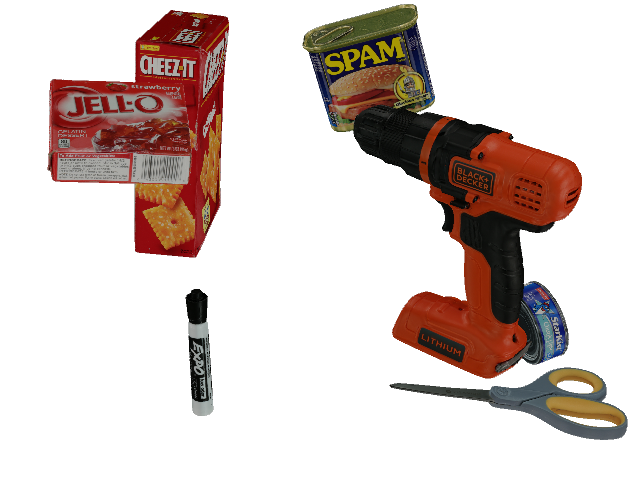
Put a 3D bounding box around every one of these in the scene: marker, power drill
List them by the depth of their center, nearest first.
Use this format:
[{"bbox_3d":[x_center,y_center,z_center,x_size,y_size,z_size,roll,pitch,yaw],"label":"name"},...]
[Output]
[{"bbox_3d":[0.098,-0.001,0.807,0.185,0.188,0.057,24,37,34],"label":"power drill"},{"bbox_3d":[-0.105,0.098,0.930,0.020,0.121,0.020,0,25,0],"label":"marker"}]

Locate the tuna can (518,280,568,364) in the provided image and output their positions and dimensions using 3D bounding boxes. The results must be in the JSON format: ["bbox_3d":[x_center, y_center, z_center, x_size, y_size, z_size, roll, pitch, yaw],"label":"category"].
[{"bbox_3d":[0.229,0.089,1.148,0.033,0.086,0.086,-19,5,-15],"label":"tuna can"}]

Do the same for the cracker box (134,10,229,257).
[{"bbox_3d":[-0.139,-0.112,1.086,0.072,0.214,0.164,6,22,1],"label":"cracker box"}]

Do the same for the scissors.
[{"bbox_3d":[0.168,0.129,0.936,0.202,0.016,0.096,14,29,12],"label":"scissors"}]

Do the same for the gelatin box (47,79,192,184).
[{"bbox_3d":[-0.131,-0.071,0.692,0.089,0.073,0.030,1,-45,-14],"label":"gelatin box"}]

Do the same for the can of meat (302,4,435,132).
[{"bbox_3d":[0.045,-0.150,0.937,0.102,0.084,0.057,-13,28,9],"label":"can of meat"}]
